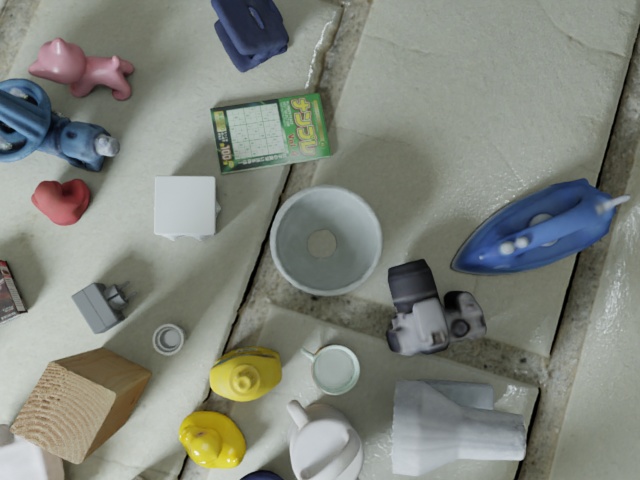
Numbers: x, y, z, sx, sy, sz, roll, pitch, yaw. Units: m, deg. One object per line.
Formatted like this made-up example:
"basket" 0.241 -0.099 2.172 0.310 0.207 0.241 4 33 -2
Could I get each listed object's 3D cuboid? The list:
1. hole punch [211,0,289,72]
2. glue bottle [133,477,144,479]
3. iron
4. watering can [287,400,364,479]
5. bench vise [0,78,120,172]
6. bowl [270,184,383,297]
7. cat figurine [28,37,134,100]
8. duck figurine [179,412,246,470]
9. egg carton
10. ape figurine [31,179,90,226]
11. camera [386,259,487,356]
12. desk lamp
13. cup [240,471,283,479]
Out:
"hole punch" -0.107 -0.335 0.887 0.101 0.091 0.109 -30 87 -8
"glue bottle" -0.272 0.370 0.751 0.078 0.173 0.037 -43 89 -8
"iron" 0.334 -0.011 0.871 0.258 0.141 0.119 -24 86 -8
"watering can" 0.016 0.295 0.779 0.173 0.194 0.101 31 82 -1
"bench vise" -0.386 -0.170 0.775 0.207 0.219 0.121 -4 84 -6
"bowl" 0.008 0.003 0.870 0.167 0.074 0.167 1 84 -6
"cat figurine" -0.350 -0.257 0.840 0.128 0.117 0.067 -1 84 -6
"duck figurine" -0.156 0.292 0.816 0.104 0.086 0.077 31 82 -2
"egg carton" -0.410 0.324 0.794 0.107 0.069 0.150 -16 86 -7
"ape figurine" -0.380 -0.061 0.828 0.078 0.092 0.076 2 83 -5
"camera" 0.165 0.096 0.863 0.143 0.100 0.137 -14 85 -7
"desk lamp" 0.178 0.251 0.790 0.203 0.213 0.118 3 83 -5
"cup" -0.074 0.374 0.811 0.092 0.095 0.118 -44 89 -8
